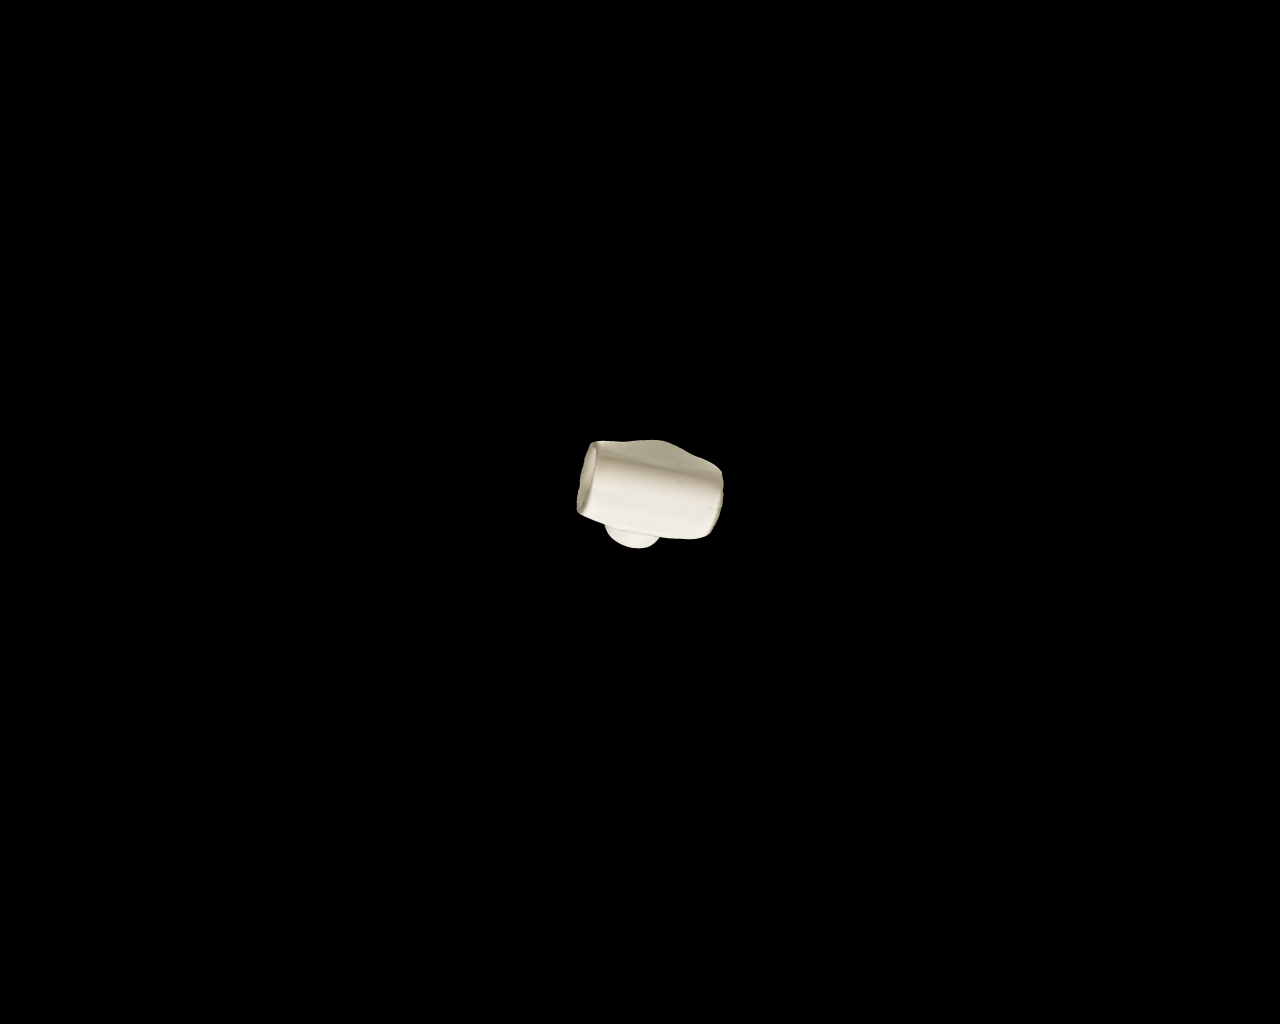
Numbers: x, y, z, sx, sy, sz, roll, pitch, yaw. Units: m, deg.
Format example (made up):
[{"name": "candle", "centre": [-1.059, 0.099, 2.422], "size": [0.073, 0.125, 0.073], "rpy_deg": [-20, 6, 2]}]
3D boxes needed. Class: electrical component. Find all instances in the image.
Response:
[{"name": "electrical component", "centre": [0.001, -0.003, 0.650], "size": [0.077, 0.043, 0.079], "rpy_deg": [11, -39, -13]}]
